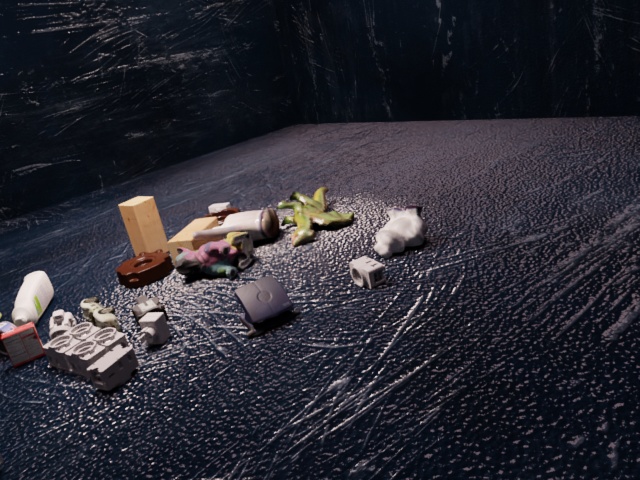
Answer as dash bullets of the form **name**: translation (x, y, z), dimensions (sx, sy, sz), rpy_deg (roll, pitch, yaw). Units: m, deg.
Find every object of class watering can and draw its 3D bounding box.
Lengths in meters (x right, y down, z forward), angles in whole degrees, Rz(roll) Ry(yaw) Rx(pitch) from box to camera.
- **watering can**: translation (-0.262, -0.038, 1.712), dimensions (0.224, 0.103, 0.350), rpy_deg (-8, 6, 14)

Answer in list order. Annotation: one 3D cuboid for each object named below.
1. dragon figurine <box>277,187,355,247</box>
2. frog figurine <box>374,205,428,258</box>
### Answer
- **dragon figurine**: translation (0.005, -0.090, 1.788), dimensions (0.244, 0.119, 0.417), rpy_deg (20, 36, 26)
- **frog figurine**: translation (0.226, -0.009, 1.449), dimensions (0.138, 0.120, 0.162), rpy_deg (9, 64, 29)
